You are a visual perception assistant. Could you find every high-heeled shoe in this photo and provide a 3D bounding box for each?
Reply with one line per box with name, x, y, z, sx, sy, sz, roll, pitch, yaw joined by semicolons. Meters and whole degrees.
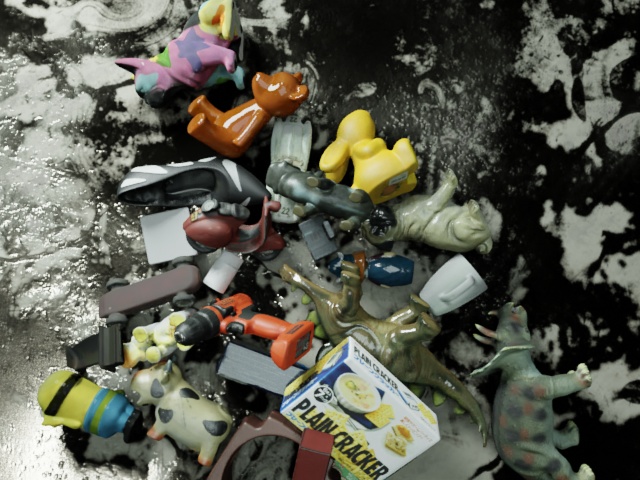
high-heeled shoe;-0.221;-0.083;0.932;0.249;0.145;0.086;13;124;16

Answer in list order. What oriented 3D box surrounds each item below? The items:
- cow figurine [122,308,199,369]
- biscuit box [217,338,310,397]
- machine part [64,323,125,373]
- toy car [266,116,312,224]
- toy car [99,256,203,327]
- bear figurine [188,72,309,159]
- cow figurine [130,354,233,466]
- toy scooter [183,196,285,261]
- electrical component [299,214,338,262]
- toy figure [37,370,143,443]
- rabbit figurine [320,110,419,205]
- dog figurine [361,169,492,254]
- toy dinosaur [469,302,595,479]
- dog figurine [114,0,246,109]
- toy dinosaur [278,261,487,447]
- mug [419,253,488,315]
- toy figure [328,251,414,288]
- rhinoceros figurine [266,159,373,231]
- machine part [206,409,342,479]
cow figurine;-0.279;0.171;0.953;0.167;0.098;0.068;-23;91;17
biscuit box;-0.077;0.240;0.959;0.203;0.059;0.062;21;86;1
machine part;-0.389;0.195;0.934;0.139;0.039;0.084;-19;76;29
toy car;-0.058;-0.130;0.988;0.074;0.056;0.201;6;86;0
toy car;-0.299;0.095;0.949;0.202;0.053;0.089;-20;62;12
bear figurine;-0.122;-0.236;0.940;0.196;0.120;0.131;-40;126;21
cow figurine;-0.243;0.288;0.940;0.195;0.085;0.127;31;85;-2
toy scooter;-0.136;-0.029;0.925;0.184;0.135;0.075;13;47;-22
electrical component;-0.002;-0.003;0.949;0.048;0.119;0.074;-26;89;-3
toy figure;-0.400;0.288;0.940;0.180;0.082;0.089;18;89;2
rabbit figurine;0.081;-0.152;0.980;0.162;0.121;0.173;-25;73;7
dog figurine;0.188;-0.011;0.962;0.190;0.121;0.172;-34;67;3
toy dinosaur;0.364;0.318;0.939;0.192;0.131;0.404;-3;90;11
dog figurine;-0.253;-0.337;0.977;0.219;0.108;0.191;-4;87;1
toy dinosaur;0.119;0.187;0.931;0.472;0.105;0.198;32;108;5
mug;0.235;0.089;0.957;0.107;0.109;0.081;-40;96;8
toy figure;0.092;0.053;0.978;0.155;0.057;0.064;6;77;4
rhinoceros figurine;-0.002;-0.082;0.902;0.190;0.112;0.073;20;114;8
machine part;-0.079;0.414;0.926;0.201;0.087;0.201;31;84;6
